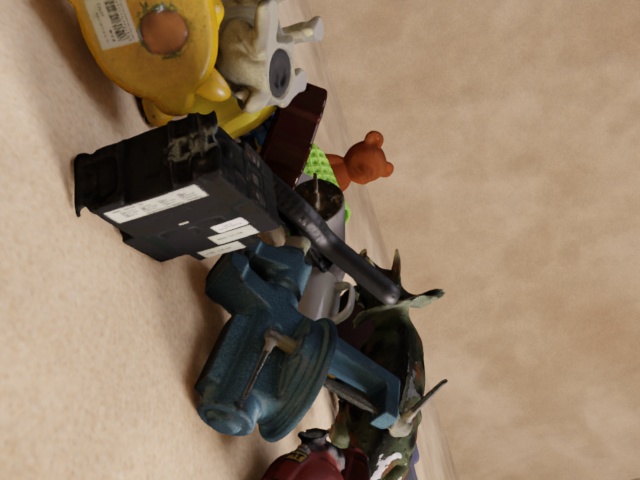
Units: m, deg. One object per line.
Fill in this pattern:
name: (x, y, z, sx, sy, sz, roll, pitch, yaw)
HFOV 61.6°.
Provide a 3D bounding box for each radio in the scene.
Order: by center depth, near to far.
radio: (0.080, 0.154, 0.965, 0.131, 0.073, 0.229, 45, 6, 7)

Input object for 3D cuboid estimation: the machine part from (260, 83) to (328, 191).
machine part: (-0.048, -0.119, 0.696, 0.179, 0.056, 0.179, -159, -90, -79)

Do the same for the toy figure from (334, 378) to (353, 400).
toy figure: (0.057, 0.236, 0.923, 0.058, 0.064, 0.154, 35, 6, 3)

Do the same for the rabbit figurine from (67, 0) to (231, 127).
rabbit figurine: (-0.137, -0.188, 0.477, 0.173, 0.122, 0.162, 57, -8, 52)

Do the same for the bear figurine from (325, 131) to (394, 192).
bear figurine: (0.042, -0.114, 1.011, 0.132, 0.196, 0.120, -93, 165, -47)

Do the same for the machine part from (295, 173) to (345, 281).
machine part: (-0.002, -0.002, 0.759, 0.243, 0.079, 0.079, 84, -2, -52)

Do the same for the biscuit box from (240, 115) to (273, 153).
biscuit box: (-0.092, -0.178, 0.800, 0.202, 0.059, 0.063, 57, 19, -55)

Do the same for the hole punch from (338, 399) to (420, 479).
hole punch: (0.087, 0.309, 0.803, 0.092, 0.116, 0.142, -28, 103, -84)

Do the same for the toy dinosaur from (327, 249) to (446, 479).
toy dinosaur: (0.080, 0.194, 0.680, 0.192, 0.131, 0.405, 92, 8, -52)

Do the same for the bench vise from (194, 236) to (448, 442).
bench vise: (-0.008, 0.106, 0.519, 0.240, 0.129, 0.224, 33, 32, -12)

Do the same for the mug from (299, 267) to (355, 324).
mug: (-0.005, 0.099, 0.717, 0.107, 0.110, 0.080, -80, 151, -43)

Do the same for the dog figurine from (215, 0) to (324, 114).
dog figurine: (-0.113, -0.219, 0.582, 0.121, 0.191, 0.172, 73, 33, -51)

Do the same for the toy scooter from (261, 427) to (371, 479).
toy scooter: (0.005, 0.249, 0.537, 0.135, 0.075, 0.183, -60, 141, -39)

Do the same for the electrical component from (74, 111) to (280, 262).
electrical component: (-0.098, -0.032, 0.412, 0.134, 0.115, 0.058, 50, 30, -64)
